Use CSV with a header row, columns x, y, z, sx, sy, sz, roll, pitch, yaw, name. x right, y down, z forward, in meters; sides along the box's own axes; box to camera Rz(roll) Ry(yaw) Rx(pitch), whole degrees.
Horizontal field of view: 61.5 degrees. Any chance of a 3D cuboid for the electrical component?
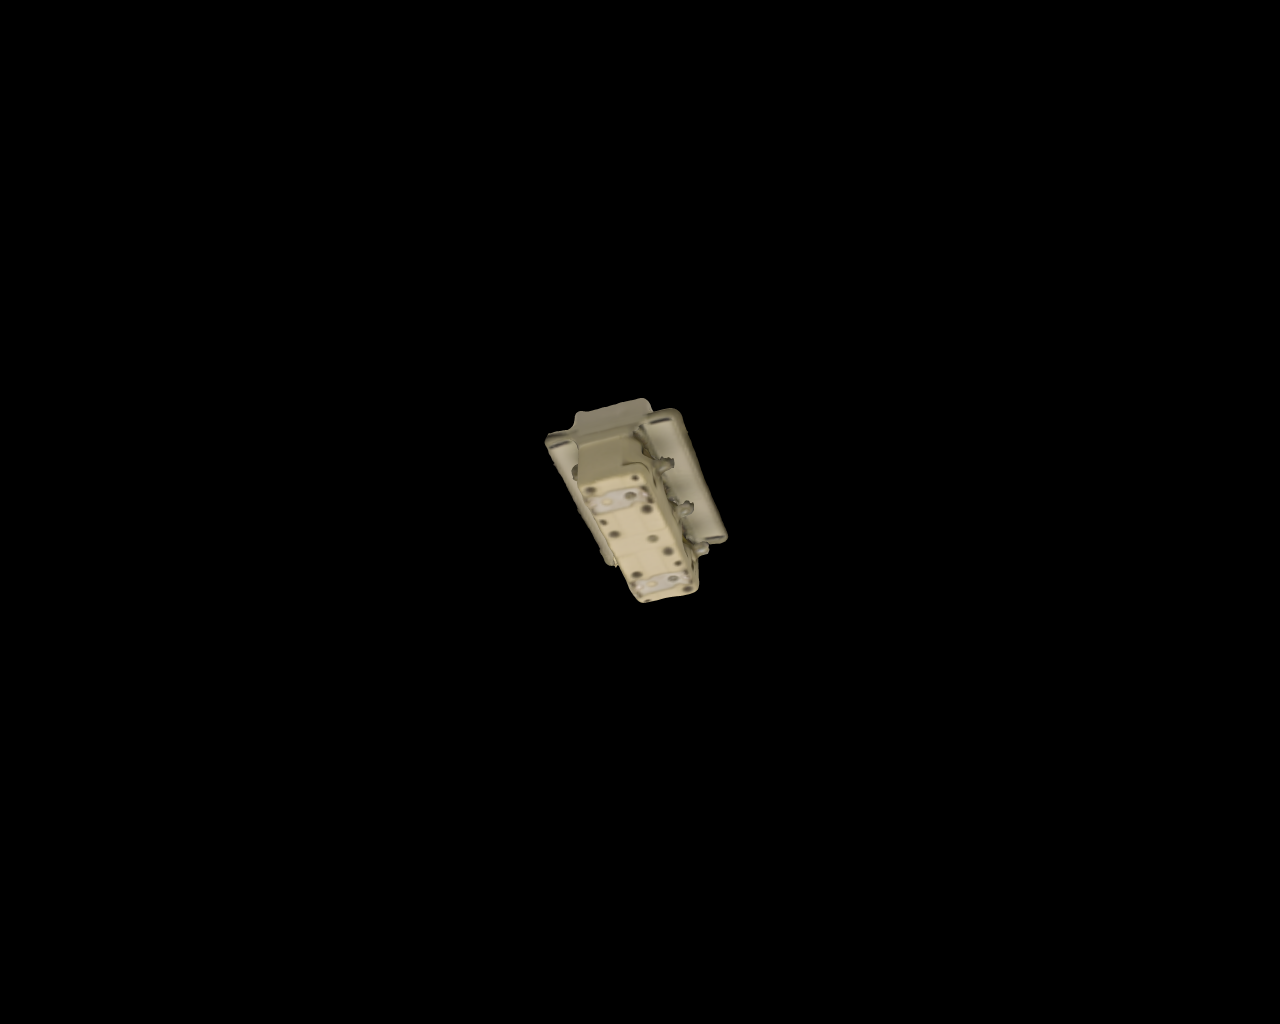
x,y,z,sx,sy,sz,roll,pitch,yaw,name
0.001,-0.003,0.650,0.079,0.063,0.121,-11,-43,12,electrical component
